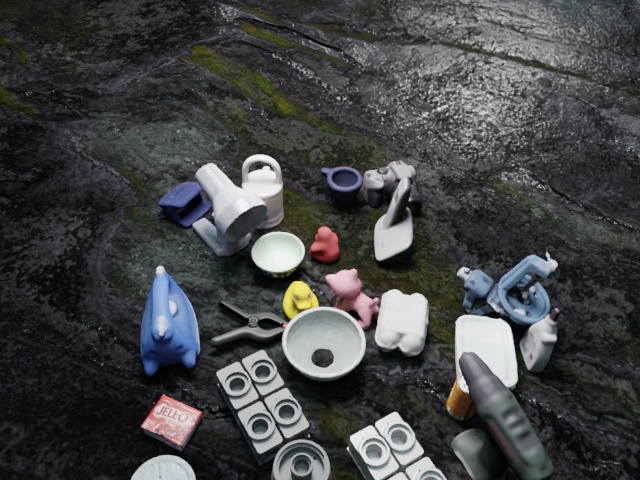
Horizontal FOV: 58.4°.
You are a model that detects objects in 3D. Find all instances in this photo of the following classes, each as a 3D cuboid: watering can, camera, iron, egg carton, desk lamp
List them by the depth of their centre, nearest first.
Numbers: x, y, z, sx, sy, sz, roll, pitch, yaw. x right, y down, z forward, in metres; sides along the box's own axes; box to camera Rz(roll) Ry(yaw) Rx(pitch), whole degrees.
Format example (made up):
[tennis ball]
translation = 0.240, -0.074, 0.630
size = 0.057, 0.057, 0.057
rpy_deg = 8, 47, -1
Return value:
[iron]
translation = -0.320, 0.140, 1.179
size = 0.119, 0.141, 0.258
rpy_deg = -9, 49, -11
[egg carton]
translation = 0.176, 0.176, 1.220
size = 0.107, 0.069, 0.150
rpy_deg = 10, 48, 6
[desk lamp]
translation = -0.217, -0.060, 1.318
size = 0.118, 0.214, 0.202
rpy_deg = -32, 57, -28
[watering can]
translation = -0.138, -0.121, 1.390
size = 0.101, 0.194, 0.172
rpy_deg = -13, 50, -14
[camera]
translation = 0.197, -0.131, 1.479
size = 0.143, 0.101, 0.136
rpy_deg = -12, 49, -13

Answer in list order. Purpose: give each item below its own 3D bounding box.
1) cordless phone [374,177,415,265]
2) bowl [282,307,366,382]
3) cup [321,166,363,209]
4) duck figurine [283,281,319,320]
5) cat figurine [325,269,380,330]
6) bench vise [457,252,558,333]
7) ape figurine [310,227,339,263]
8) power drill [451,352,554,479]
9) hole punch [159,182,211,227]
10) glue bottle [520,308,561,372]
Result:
[cordless phone]
translation = 0.182, -0.044, 1.342
size = 0.094, 0.185, 0.147
rpy_deg = 2, 48, -1
[bowl]
translation = 0.008, 0.223, 1.165
size = 0.167, 0.075, 0.167
rpy_deg = 2, 48, -1
[cup]
translation = 0.050, -0.132, 1.477
size = 0.117, 0.095, 0.092
rpy_deg = 27, 52, 20
[duck figurine]
translation = -0.042, 0.125, 1.245
size = 0.077, 0.086, 0.104
rpy_deg = -10, 49, -11
[cat figurine]
translation = 0.074, 0.115, 1.238
size = 0.127, 0.118, 0.067
rpy_deg = 32, 54, 24
[bench vise]
translation = 0.393, 0.103, 1.196
size = 0.207, 0.220, 0.121
rpy_deg = 10, 48, 7
[ape figurine]
translation = 0.012, 0.005, 1.352
size = 0.078, 0.092, 0.076
rpy_deg = -20, 52, -20
[power drill]
translation = 0.296, 0.332, 0.991
size = 0.076, 0.208, 0.229
rpy_deg = -21, 52, -20
[hole punch]
translation = -0.342, -0.102, 1.432
size = 0.101, 0.091, 0.109
rpy_deg = 26, 52, 20
[glue bottle]
translation = 0.449, 0.192, 1.150
size = 0.037, 0.173, 0.078
rpy_deg = 0, 48, -3
